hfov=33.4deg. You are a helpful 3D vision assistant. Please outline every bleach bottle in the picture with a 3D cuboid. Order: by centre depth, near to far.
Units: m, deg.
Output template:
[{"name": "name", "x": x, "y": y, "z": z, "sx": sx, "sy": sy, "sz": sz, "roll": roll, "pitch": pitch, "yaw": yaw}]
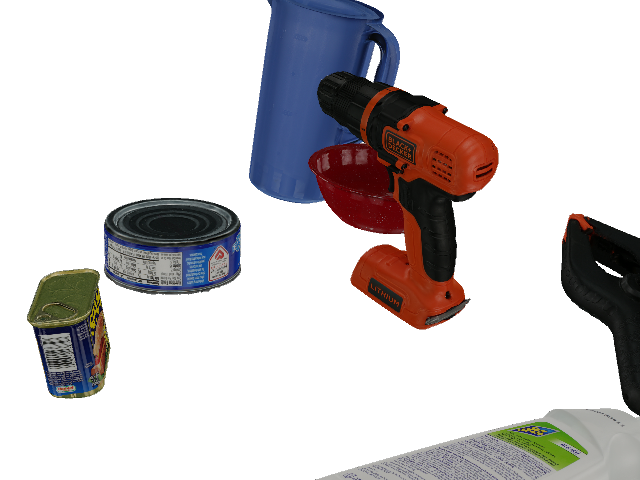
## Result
[{"name": "bleach bottle", "x": 0.112, "y": 0.144, "z": 0.596, "sx": 0.250, "sy": 0.068, "sz": 0.103, "roll": -10, "pitch": 21, "yaw": -31}]

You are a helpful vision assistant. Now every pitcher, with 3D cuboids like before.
[{"name": "pitcher", "x": -0.005, "y": -0.169, "z": 1.277, "sx": 0.145, "sy": 0.243, "sz": 0.149, "roll": 7, "pitch": 23, "yaw": -14}]

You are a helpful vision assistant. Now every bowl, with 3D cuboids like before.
[{"name": "bowl", "x": 0.065, "y": -0.049, "z": 1.111, "sx": 0.162, "sy": 0.055, "sz": 0.162, "roll": 6, "pitch": 23, "yaw": -3}]

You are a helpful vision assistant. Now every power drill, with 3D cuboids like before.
[{"name": "power drill", "x": 0.062, "y": -0.034, "z": 0.876, "sx": 0.057, "sy": 0.188, "sz": 0.185, "roll": -25, "pitch": 40, "yaw": -29}]

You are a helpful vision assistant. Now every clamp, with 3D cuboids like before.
[{"name": "clamp", "x": 0.229, "y": 0.044, "z": 0.730, "sx": 0.120, "sy": 0.039, "sz": 0.171, "roll": -3, "pitch": 45, "yaw": -19}]

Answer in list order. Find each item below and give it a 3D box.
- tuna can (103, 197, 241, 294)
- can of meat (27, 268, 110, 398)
[{"name": "tuna can", "x": -0.092, "y": 0.002, "z": 0.665, "sx": 0.086, "sy": 0.034, "sz": 0.086, "roll": 2, "pitch": 21, "yaw": -1}, {"name": "can of meat", "x": -0.231, "y": 0.087, "z": 0.995, "sx": 0.057, "sy": 0.084, "sz": 0.102, "roll": -6, "pitch": 25, "yaw": -2}]
